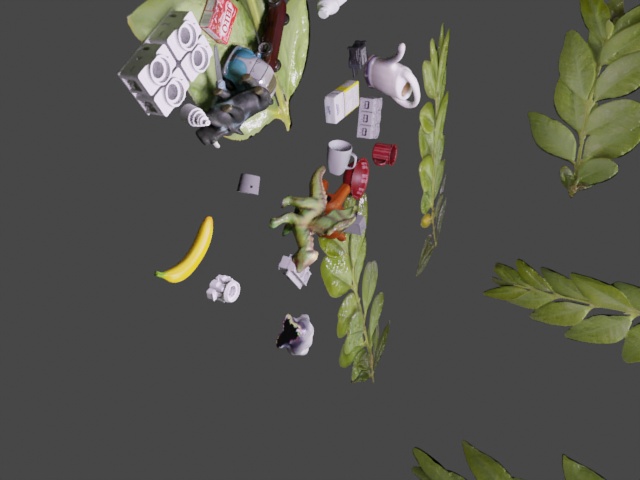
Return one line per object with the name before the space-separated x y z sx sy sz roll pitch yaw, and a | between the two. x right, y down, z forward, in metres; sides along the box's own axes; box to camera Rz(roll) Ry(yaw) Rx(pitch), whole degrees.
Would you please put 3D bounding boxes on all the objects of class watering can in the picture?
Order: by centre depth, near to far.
watering can | 0.256 -0.603 1.844 0.105 0.227 0.341 -51 150 -9

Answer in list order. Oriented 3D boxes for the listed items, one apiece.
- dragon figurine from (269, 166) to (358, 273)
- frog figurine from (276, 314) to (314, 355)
dragon figurine | 0.005 -0.078 1.549 0.418 0.243 0.119 -59 146 -29
frog figurine | -0.059 0.323 1.750 0.158 0.122 0.139 27 58 -53
